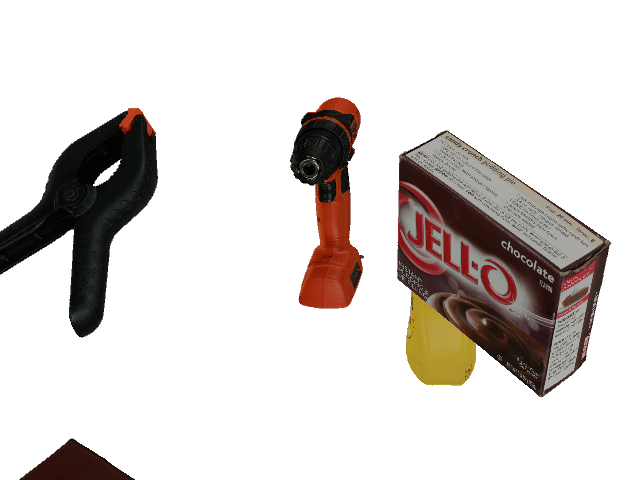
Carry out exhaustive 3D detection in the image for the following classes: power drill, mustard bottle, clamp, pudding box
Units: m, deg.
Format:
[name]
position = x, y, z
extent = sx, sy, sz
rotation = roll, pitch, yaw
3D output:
[power drill]
position = 0.007, -0.032, 1.036
extent = 0.057, 0.188, 0.184
rotation = 5, 22, 11
[mustard bottle]
position = 0.098, 0.013, 0.852
extent = 0.058, 0.192, 0.096
rotation = 1, 26, 5
[clamp]
position = -0.173, -0.019, 0.729
extent = 0.120, 0.171, 0.039
rotation = 12, -31, 17
[pudding box]
position = 0.087, 0.010, 0.538
extent = 0.039, 0.090, 0.114
rotation = -33, 51, -26

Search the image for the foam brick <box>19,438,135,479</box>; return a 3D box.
[foam brick]
position = -0.094, 0.133, 0.450
extent = 0.078, 0.051, 0.052
rotation = 24, 45, 31
